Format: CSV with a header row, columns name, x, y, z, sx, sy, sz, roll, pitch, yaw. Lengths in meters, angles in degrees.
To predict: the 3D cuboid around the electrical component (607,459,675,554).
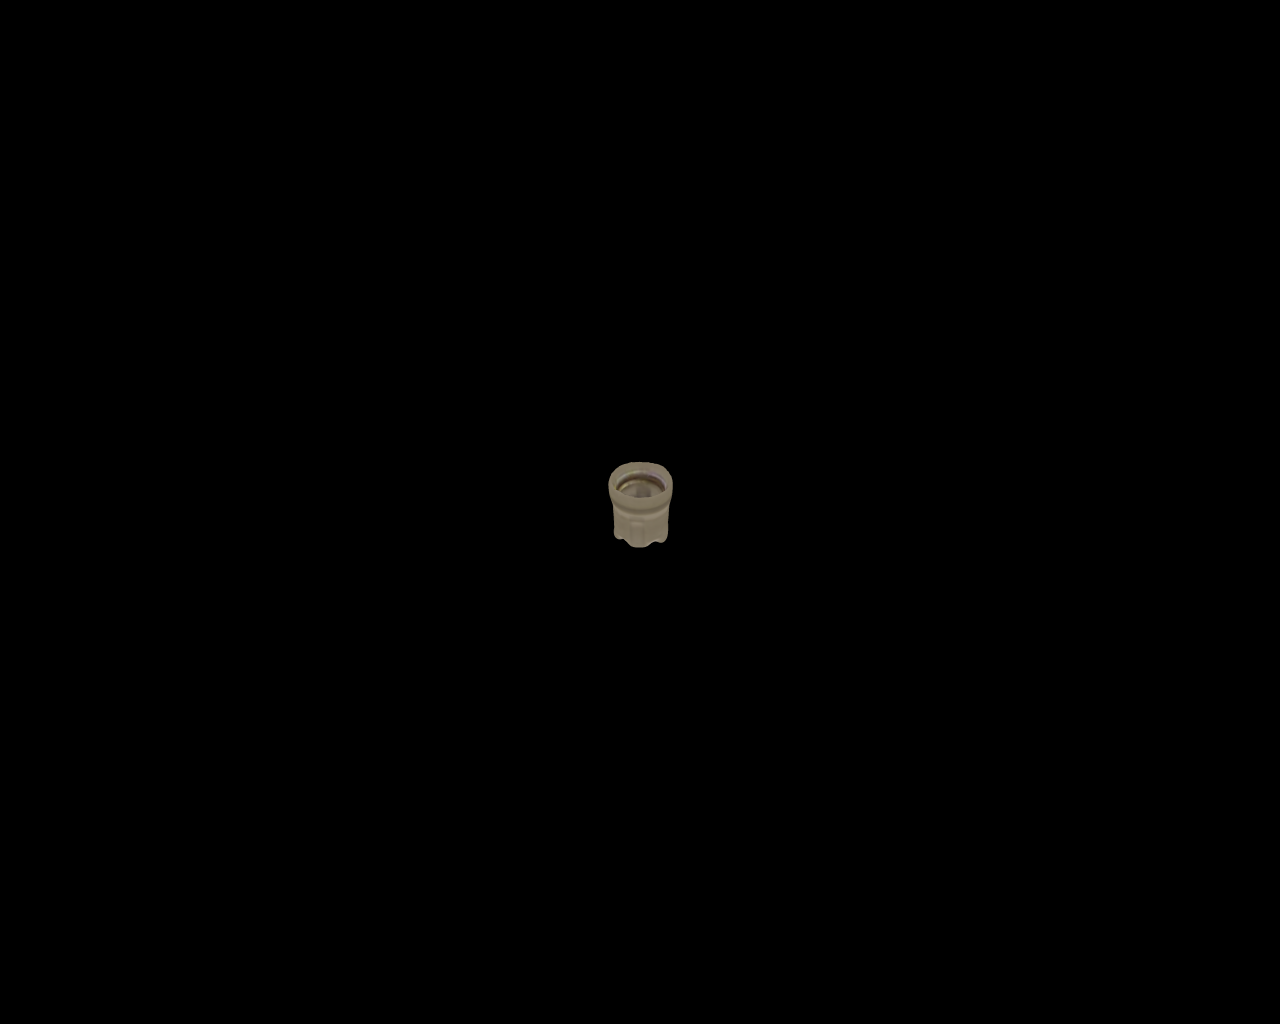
name,x,y,z,sx,sy,sz,roll,pitch,yaw
electrical component,0.001,-0.003,0.650,0.040,0.046,0.040,0,39,0
